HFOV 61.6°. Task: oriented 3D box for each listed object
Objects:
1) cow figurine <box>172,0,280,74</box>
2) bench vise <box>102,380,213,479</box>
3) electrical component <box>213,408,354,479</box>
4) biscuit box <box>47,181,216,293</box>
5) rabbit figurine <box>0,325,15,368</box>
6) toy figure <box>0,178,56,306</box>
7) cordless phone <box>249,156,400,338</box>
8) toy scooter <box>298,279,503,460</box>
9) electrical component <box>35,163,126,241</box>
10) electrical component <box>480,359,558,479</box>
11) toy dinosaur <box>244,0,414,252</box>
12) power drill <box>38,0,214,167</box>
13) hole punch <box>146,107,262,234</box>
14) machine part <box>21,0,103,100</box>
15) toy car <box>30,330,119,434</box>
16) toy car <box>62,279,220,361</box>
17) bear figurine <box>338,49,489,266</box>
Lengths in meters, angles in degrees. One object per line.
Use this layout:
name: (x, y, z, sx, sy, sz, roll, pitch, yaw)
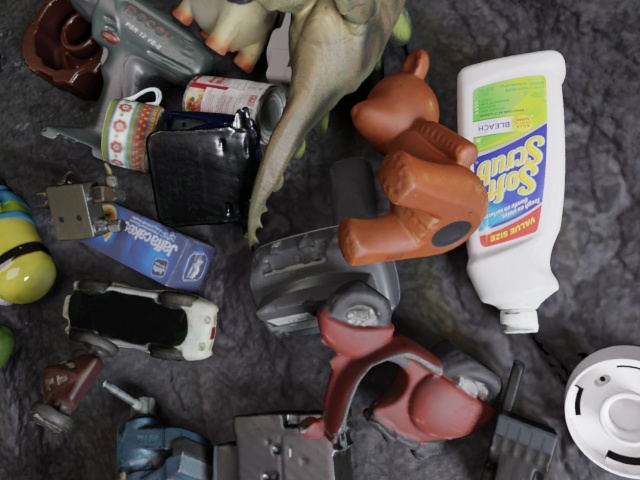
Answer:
cow figurine: (-0.114, -0.303, 0.654, 0.127, 0.085, 0.195, -49, 52, 12)
bench vise: (-0.224, 0.275, 0.527, 0.241, 0.128, 0.224, -21, 64, 10)
electrical component: (-0.034, 0.220, 0.506, 0.134, 0.058, 0.115, -10, 71, 16)
biscuit box: (-0.222, -0.005, 0.630, 0.203, 0.062, 0.059, 22, 84, 24)
rabbit figurine: (-0.468, 0.129, 0.657, 0.170, 0.121, 0.159, 18, 86, 8)
toy figure: (-0.398, -0.002, 0.683, 0.089, 0.082, 0.180, -31, 65, 12)
cordless phone: (-0.002, -0.001, 0.553, 0.147, 0.088, 0.184, -14, 60, 17)
toy scooter: (0.058, 0.130, 0.457, 0.184, 0.075, 0.135, 33, 90, -12)
electrical component: (-0.263, -0.041, 0.598, 0.102, 0.045, 0.078, -10, 102, 20)
electrical component: (0.166, 0.163, 0.442, 0.048, 0.074, 0.119, 17, 79, 24)
toy dinosaur: (0.023, -0.208, 0.523, 0.105, 0.198, 0.471, 30, 87, 23)
power drill: (-0.264, -0.206, 0.659, 0.232, 0.086, 0.207, 25, 88, -6)
hole punch: (-0.120, -0.081, 0.588, 0.116, 0.092, 0.142, -2, 116, -6)
machine part: (-0.321, -0.281, 0.744, 0.180, 0.056, 0.179, -5, 74, 17)
toy car: (-0.255, 0.145, 0.543, 0.053, 0.202, 0.089, 35, 60, -11)
toy car: (-0.207, 0.088, 0.604, 0.202, 0.056, 0.073, 5, 84, 22)
bear figurine: (0.070, -0.084, 0.490, 0.120, 0.132, 0.196, -53, 46, 46)
